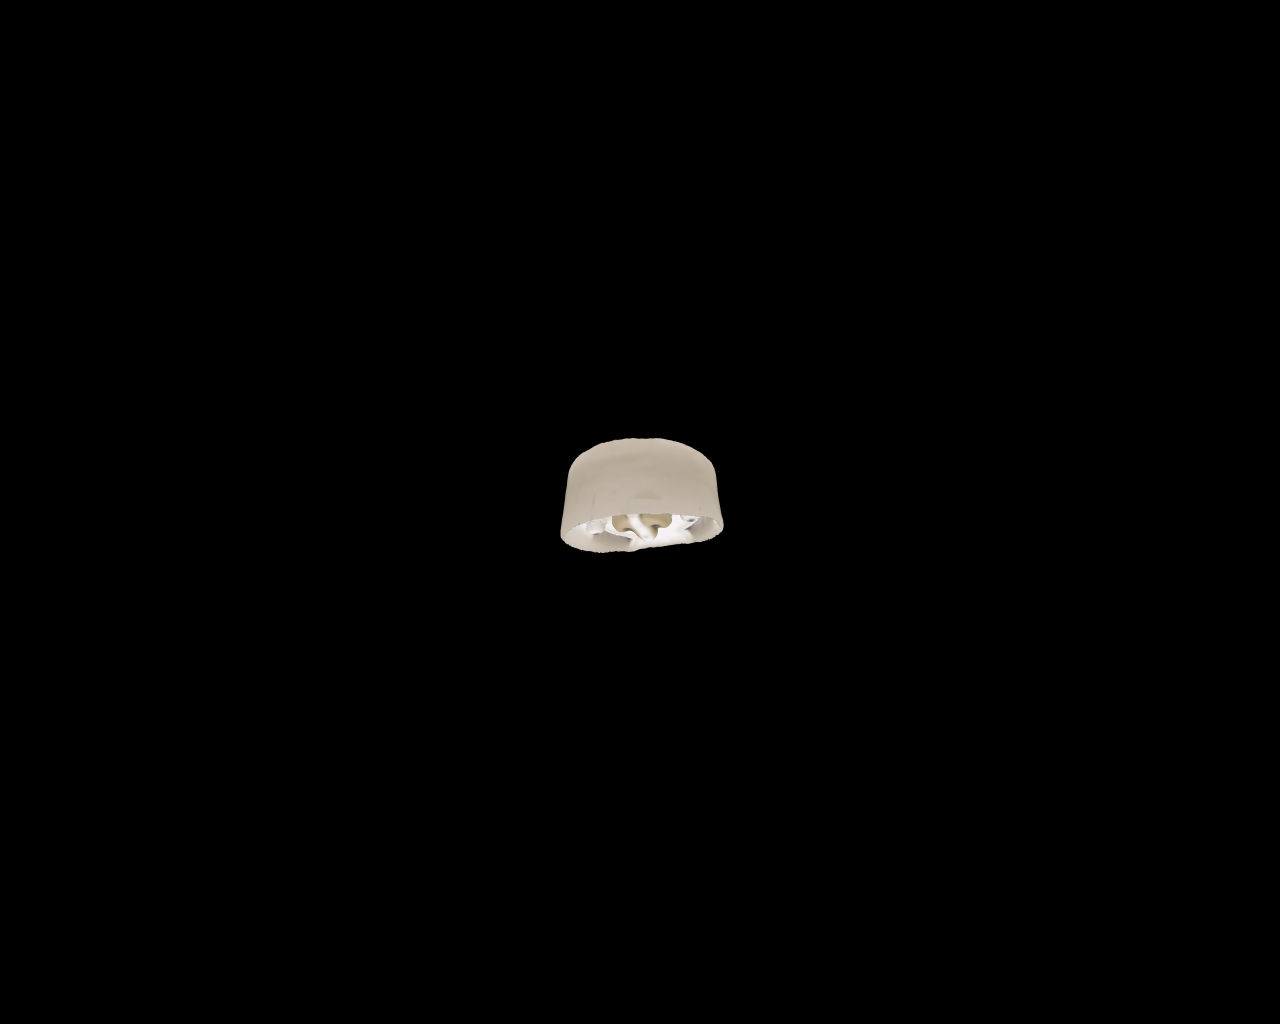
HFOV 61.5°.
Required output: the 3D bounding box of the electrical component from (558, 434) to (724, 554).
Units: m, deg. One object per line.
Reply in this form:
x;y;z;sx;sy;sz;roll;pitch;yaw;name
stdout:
0.001;-0.003;0.650;0.099;0.064;0.099;0;-27;0;electrical component
